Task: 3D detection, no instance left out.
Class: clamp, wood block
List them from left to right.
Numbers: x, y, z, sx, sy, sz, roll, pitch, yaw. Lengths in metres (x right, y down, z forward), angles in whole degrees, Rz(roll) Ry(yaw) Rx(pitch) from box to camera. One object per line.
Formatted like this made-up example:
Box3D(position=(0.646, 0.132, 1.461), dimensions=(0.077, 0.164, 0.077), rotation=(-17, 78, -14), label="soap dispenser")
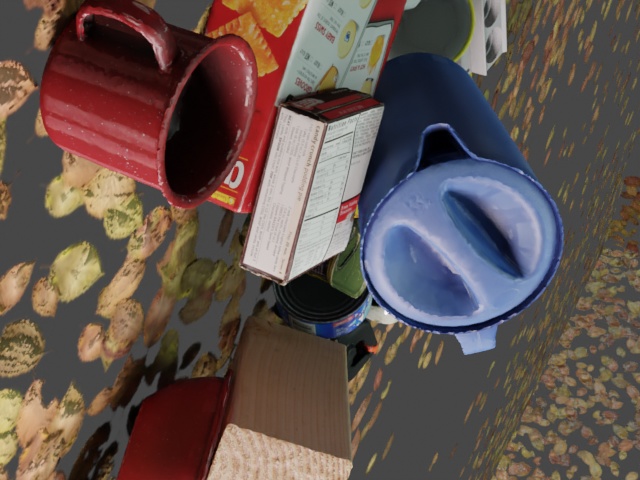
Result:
Box3D(position=(-0.033, 0.144, 0.810), dimensions=(0.206, 0.090, 0.090), rotation=(-90, -162, -74), label="wood block")
Box3D(position=(0.017, 0.108, 1.099), dimensions=(0.171, 0.039, 0.120), rotation=(-22, 136, -61), label="clamp")

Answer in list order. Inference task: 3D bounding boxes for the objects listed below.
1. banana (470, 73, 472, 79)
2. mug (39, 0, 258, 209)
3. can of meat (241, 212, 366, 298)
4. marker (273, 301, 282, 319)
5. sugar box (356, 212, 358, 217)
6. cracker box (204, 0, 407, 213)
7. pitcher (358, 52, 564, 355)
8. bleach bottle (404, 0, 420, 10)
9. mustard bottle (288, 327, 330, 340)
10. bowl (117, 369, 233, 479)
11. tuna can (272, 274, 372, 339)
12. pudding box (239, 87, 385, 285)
Box3D(position=(0.121, -0.162, 1.103), dimensions=(0.197, 0.037, 0.069), rotation=(-33, 116, -62), label="banana")
Box3D(position=(-0.091, -0.079, 0.545), dimensions=(0.093, 0.082, 0.117), rotation=(-59, 159, -24), label="mug")
Box3D(position=(-0.006, 0.001, 0.855), dimensions=(0.057, 0.084, 0.102), rotation=(-67, 161, -3), label="can of meat")
Box3D(position=(-0.011, 0.053, 0.994), dimensions=(0.121, 0.020, 0.020), rotation=(-20, 129, -65), label="marker")
Box3D(position=(0.063, -0.033, 0.990), dimensions=(0.048, 0.093, 0.176), rotation=(-48, 151, -48), label="sugar box")
Box3D(position=(-0.014, -0.128, 0.718), dimensions=(0.164, 0.072, 0.214), rotation=(-3, 114, -68), label="cracker box")
Box3D(position=(0.088, -0.040, 0.795), dimensions=(0.149, 0.145, 0.243), rotation=(-57, -162, 24), label="pitcher")
Box3D(position=(0.071, -0.273, 0.792), dimensions=(0.102, 0.068, 0.251), rotation=(-1, 122, -37), label="bleach bottle")
Box3D(position=(-0.010, 0.177, 1.008), dimensions=(0.096, 0.058, 0.191), rotation=(-58, 145, -43), label="mustard bottle")
Box3D(position=(-0.109, 0.161, 0.744), dimensions=(0.162, 0.055, 0.162), rotation=(-165, -89, -86), label="bowl")
Box3D(position=(0.003, 0.042, 0.920), dimensions=(0.086, 0.086, 0.034), rotation=(-58, 159, -28), label="tuna can")
Box3D(position=(-0.004, -0.037, 0.681), dimensions=(0.089, 0.039, 0.113), rotation=(-26, 134, -60), label="pudding box")
